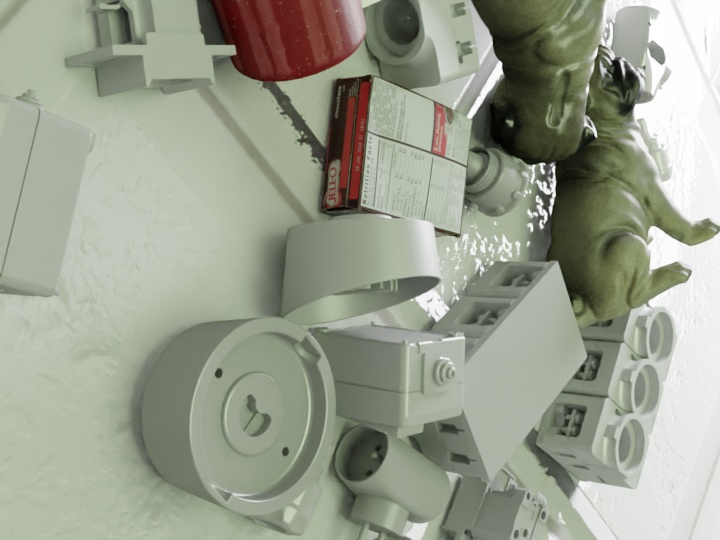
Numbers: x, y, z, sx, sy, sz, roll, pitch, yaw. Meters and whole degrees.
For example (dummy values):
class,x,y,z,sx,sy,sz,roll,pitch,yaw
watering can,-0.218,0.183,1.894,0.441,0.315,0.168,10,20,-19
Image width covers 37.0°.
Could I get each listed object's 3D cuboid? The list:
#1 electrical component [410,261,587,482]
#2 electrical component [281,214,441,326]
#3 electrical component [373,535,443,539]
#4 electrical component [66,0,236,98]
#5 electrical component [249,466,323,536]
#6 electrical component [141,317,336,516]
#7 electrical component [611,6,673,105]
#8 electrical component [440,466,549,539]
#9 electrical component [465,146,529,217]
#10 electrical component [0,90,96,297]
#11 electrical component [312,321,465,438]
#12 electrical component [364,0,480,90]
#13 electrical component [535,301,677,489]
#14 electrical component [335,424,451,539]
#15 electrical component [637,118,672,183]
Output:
class,x,y,z,sx,sy,sz,roll,pitch,yaw
electrical component,0.095,0.069,0.787,0.150,0.062,0.089,-42,121,-38
electrical component,0.000,0.000,0.657,0.099,0.099,0.064,3,83,-48
electrical component,0.038,0.217,0.742,0.079,0.044,0.077,-32,115,-43
electrical component,-0.111,-0.126,0.569,0.081,0.042,0.063,-12,99,-48
electrical component,-0.042,0.126,0.652,0.043,0.043,0.062,44,59,-39
electrical component,-0.072,0.079,0.604,0.108,0.060,0.108,-2,92,-48
electrical component,0.256,-0.187,0.970,0.079,0.043,0.077,19,77,-47
electrical component,0.102,0.184,0.798,0.042,0.064,0.081,45,59,-40
electrical component,0.090,-0.071,0.791,0.062,0.048,0.048,28,70,-38
electrical component,-0.169,-0.040,0.492,0.061,0.062,0.096,20,76,-46
electrical component,0.022,0.069,0.681,0.062,0.096,0.061,-3,96,-48
electrical component,0.039,-0.170,0.725,0.056,0.050,0.089,-26,110,-45
electrical component,0.219,0.101,0.925,0.089,0.062,0.150,40,63,-41
electrical component,0.016,0.152,0.716,0.077,0.044,0.079,40,62,-41
electrical component,0.265,-0.110,0.989,0.035,0.035,0.061,-37,115,-41
